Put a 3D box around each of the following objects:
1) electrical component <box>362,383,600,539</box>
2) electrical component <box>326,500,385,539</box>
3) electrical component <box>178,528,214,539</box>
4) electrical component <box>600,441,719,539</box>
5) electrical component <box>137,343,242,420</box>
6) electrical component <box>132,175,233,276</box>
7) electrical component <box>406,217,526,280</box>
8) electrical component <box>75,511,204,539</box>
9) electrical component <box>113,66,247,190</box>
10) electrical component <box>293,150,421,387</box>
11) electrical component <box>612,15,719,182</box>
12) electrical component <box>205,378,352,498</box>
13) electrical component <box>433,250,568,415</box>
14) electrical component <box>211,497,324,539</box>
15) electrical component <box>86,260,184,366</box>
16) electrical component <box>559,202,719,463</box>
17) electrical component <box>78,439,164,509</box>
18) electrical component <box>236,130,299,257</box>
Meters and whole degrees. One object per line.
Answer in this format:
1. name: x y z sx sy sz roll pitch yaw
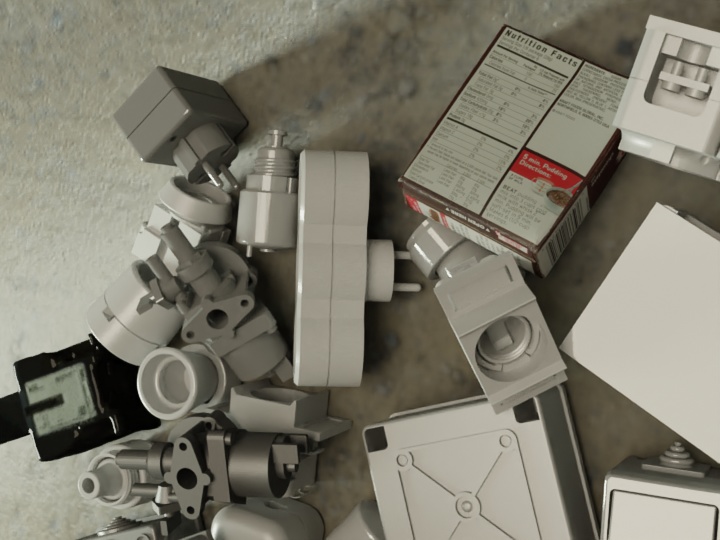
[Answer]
1. electrical component: 0.068 0.126 0.596 0.109 0.056 0.108 -15 84 25
2. electrical component: -0.005 0.172 0.640 0.040 0.040 0.078 47 109 18
3. electrical component: -0.156 0.237 0.642 0.186 0.060 0.105 -26 82 29
4. electrical component: 0.158 0.137 0.550 0.062 0.061 0.096 5 92 26
5. electrical component: -0.106 0.069 0.680 0.045 0.055 0.045 0 91 26
6. electrical component: -0.110 -0.027 0.687 0.066 0.048 0.055 32 111 22
7. electrical component: 0.059 -0.005 0.606 0.045 0.045 0.055 -45 72 19
8. electrical component: -0.144 0.209 0.703 0.100 0.048 0.099 -18 82 26
9. electrical component: -0.102 -0.080 0.671 0.047 0.066 0.076 -42 73 20
10. electrical component: 0.000 0.000 0.632 0.074 0.052 0.138 2 94 -5
11. electrical component: 0.206 -0.063 0.509 0.150 0.089 0.061 22 100 24
12. electrical component: -0.051 0.104 0.662 0.081 0.042 0.063 8 97 26
13. electrical component: 0.068 0.027 0.547 0.042 0.063 0.081 -27 117 1
14. electrical component: -0.065 0.191 0.659 0.054 0.059 0.095 14 97 25
15. electrical component: -0.141 0.027 0.698 0.047 0.055 0.055 -48 72 14
16. electrical component: 0.191 0.045 0.533 0.150 0.062 0.089 37 105 21
17. electrical component: -0.157 0.135 0.701 0.043 0.062 0.043 0 91 26
18. electrical component: -0.054 -0.046 0.662 0.040 0.040 0.078 6 92 26
